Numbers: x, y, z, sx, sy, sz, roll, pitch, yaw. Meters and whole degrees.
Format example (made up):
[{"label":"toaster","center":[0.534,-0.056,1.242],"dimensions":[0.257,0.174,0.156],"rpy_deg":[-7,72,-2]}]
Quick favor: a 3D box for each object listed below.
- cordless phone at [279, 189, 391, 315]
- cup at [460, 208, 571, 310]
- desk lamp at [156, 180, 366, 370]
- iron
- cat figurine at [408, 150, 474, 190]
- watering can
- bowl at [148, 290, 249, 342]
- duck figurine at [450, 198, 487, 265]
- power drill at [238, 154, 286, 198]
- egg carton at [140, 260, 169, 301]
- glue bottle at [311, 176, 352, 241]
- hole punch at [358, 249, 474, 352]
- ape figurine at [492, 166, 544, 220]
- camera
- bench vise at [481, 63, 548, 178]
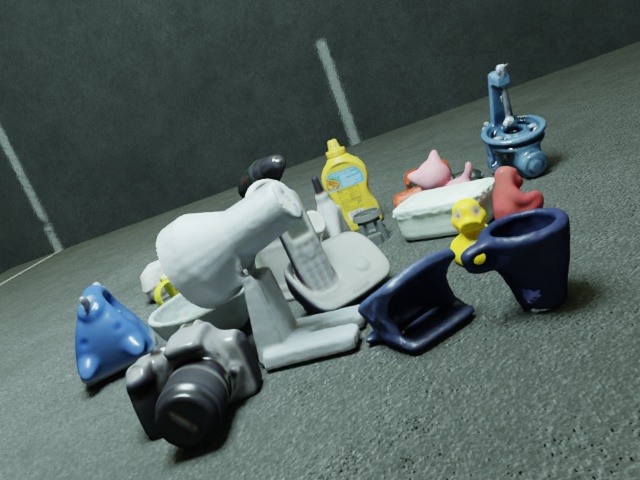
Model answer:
[{"label":"cordless phone","center":[0.007,0.003,0.813],"dimensions":[0.148,0.185,0.093],"rpy_deg":[-30,16,-33]},{"label":"cup","center":[0.211,0.030,0.600],"dimensions":[0.118,0.095,0.091],"rpy_deg":[-22,14,-6]},{"label":"desk lamp","center":[-0.073,0.044,0.711],"dimensions":[0.203,0.214,0.118],"rpy_deg":[-17,14,17]},{"label":"iron","center":[-0.349,0.131,0.939],"dimensions":[0.119,0.141,0.257],"rpy_deg":[-24,14,-14]},{"label":"cat figurine","center":[0.233,-0.110,1.062],"dimensions":[0.127,0.118,0.067],"rpy_deg":[-7,20,45]},{"label":"watering can","center":[-0.055,-0.009,0.931],"dimensions":[0.172,0.194,0.101],"rpy_deg":[-14,15,27]},{"label":"bowl","center":[-0.167,0.117,0.864],"dimensions":[0.167,0.075,0.167],"rpy_deg":[-20,14,5]},{"label":"duck figurine","center":[0.213,-0.019,0.804],"dimensions":[0.077,0.086,0.105],"rpy_deg":[-16,14,18]},{"label":"power drill","center":[-0.099,-0.078,1.233],"dimensions":[0.076,0.208,0.228],"rpy_deg":[-28,15,-26]},{"label":"egg carton","center":[-0.337,0.080,1.272],"dimensions":[0.107,0.069,0.150],"rpy_deg":[-22,14,-4]},{"label":"glue bottle","center":[0.021,-0.021,0.911],"dimensions":[0.037,0.173,0.078],"rpy_deg":[-15,15,24]},{"label":"hole punch","center":[0.099,0.062,0.648],"dimensions":[0.109,0.091,0.100],"rpy_deg":[-28,15,-25]},{"label":"ape figurine","center":[0.292,-0.069,0.869],"dimensions":[0.076,0.092,0.077],"rpy_deg":[-24,14,-12]},{"label":"camera","center":[-0.150,0.158,0.624],"dimensions":[0.143,0.101,0.137],"rpy_deg":[-19,14,6]},{"label":"bench vise","center":[0.354,-0.233,1.138],"dimensions":[0.122,0.220,0.207],"rpy_deg":[-25,14,-17]}]
